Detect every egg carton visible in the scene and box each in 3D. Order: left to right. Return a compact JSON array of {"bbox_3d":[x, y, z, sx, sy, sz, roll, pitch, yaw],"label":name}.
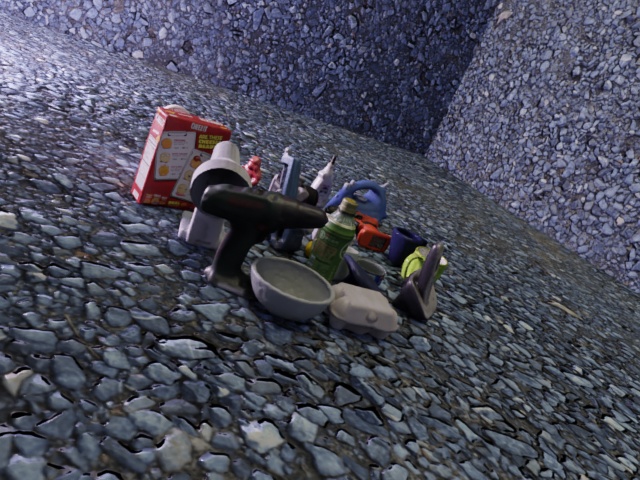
[{"bbox_3d":[0.080,0.143,1.145,0.151,0.069,0.107,16,20,-23],"label":"egg carton"}]

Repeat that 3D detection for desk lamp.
[{"bbox_3d":[-0.219,-0.091,1.188,0.118,0.213,0.203,18,20,-18],"label":"desk lamp"}]

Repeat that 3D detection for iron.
[{"bbox_3d":[0.122,-0.133,1.833,0.259,0.141,0.118,4,27,-46],"label":"iron"}]

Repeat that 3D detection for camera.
[{"bbox_3d":[-0.064,-0.136,1.679,0.137,0.101,0.142,11,22,-33],"label":"camera"}]

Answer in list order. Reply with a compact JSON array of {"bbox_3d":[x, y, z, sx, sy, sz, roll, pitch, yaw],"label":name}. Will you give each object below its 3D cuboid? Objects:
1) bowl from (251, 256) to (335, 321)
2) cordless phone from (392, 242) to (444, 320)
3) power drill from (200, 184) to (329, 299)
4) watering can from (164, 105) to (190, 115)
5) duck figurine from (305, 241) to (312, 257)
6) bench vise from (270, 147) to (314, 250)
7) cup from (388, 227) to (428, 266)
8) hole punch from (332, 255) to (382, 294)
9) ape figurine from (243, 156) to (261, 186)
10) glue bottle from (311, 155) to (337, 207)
[{"bbox_3d":[-0.060,0.102,1.076,0.167,0.075,0.167,22,19,-7],"label":"bowl"},{"bbox_3d":[0.256,0.085,1.335,0.094,0.185,0.148,28,19,13],"label":"cordless phone"},{"bbox_3d":[-0.124,-0.002,1.071,0.230,0.208,0.075,22,19,-5],"label":"power drill"},{"bbox_3d":[-0.375,-0.241,1.437,0.172,0.194,0.101,34,21,28],"label":"watering can"},{"bbox_3d":[0.013,0.005,1.411,0.077,0.086,0.105,31,20,19],"label":"duck figurine"},{"bbox_3d":[-0.071,-0.097,1.376,0.207,0.220,0.122,31,20,20],"label":"bench vise"},{"bbox_3d":[0.243,0.025,1.622,0.118,0.095,0.091,13,21,-30],"label":"cup"},{"bbox_3d":[0.088,0.093,1.255,0.101,0.091,0.108,17,20,-21],"label":"hole punch"},{"bbox_3d":[-0.206,-0.209,1.716,0.077,0.092,0.076,30,19,18],"label":"ape figurine"},{"bbox_3d":[0.013,-0.187,1.796,0.037,0.173,0.078,37,23,34],"label":"glue bottle"}]
